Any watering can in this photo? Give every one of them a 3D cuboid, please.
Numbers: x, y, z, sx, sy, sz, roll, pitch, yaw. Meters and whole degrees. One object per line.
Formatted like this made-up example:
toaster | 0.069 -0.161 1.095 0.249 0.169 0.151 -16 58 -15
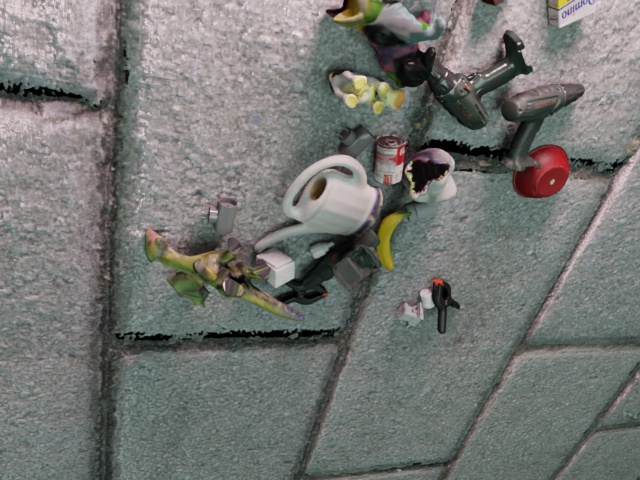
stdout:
watering can | 0.004 -0.061 1.221 0.223 0.106 0.341 19 130 -29

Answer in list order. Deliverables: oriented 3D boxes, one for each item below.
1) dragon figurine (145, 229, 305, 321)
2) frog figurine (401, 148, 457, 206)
dragon figurine | -0.248 0.107 1.235 0.240 0.125 0.405 -20 126 43
frog figurine | 0.274 -0.150 1.251 0.159 0.124 0.136 7 116 -59
